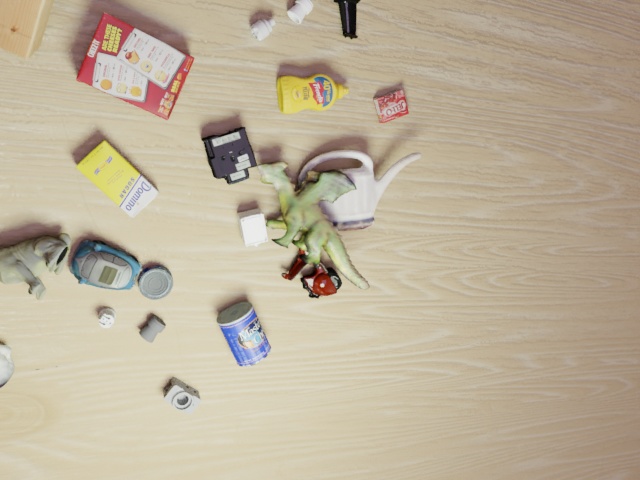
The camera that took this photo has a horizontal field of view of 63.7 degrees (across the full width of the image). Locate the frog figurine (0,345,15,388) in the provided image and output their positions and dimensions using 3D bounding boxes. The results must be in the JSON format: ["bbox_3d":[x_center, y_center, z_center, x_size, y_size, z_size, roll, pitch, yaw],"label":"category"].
[{"bbox_3d":[-0.776,0.267,1.171,0.122,0.159,0.138,-2,6,38],"label":"frog figurine"}]

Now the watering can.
[{"bbox_3d":[0.115,-0.138,1.421,0.348,0.222,0.105,-5,11,-6],"label":"watering can"}]

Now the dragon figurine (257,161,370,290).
[{"bbox_3d":[0.004,-0.067,1.341,0.410,0.241,0.123,30,7,-3],"label":"dragon figurine"}]
